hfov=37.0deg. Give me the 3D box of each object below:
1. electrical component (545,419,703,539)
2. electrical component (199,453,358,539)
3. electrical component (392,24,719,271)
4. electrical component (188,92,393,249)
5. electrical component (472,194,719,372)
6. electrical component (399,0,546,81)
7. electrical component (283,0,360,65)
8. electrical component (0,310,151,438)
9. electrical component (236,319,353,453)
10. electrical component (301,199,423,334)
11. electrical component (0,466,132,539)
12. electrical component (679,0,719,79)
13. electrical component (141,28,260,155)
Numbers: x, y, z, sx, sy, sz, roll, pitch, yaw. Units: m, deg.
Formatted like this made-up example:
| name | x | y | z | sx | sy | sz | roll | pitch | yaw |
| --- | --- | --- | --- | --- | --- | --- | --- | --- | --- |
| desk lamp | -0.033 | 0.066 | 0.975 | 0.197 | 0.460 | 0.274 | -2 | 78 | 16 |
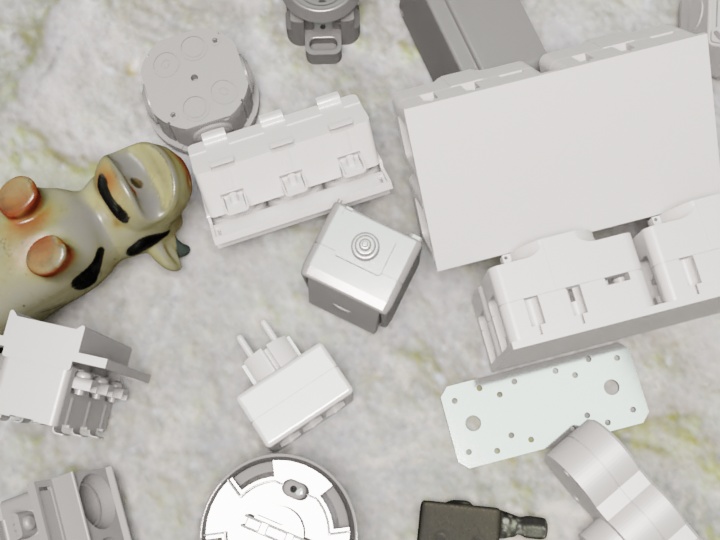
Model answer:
| name | x | y | z | sx | sy | sz | roll | pitch | yaw |
| --- | --- | --- | --- | --- | --- | --- | --- | --- | --- |
| electrical component | 0.164 | 0.170 | 0.681 | 0.074 | 0.052 | 0.138 | -39 | 81 | -8 |
| electrical component | -0.051 | 0.166 | 0.675 | 0.099 | 0.064 | 0.099 | 0 | 78 | 0 |
| electrical component | 0.123 | -0.080 | 0.680 | 0.186 | 0.060 | 0.105 | -14 | 112 | -2 |
| electrical component | -0.049 | -0.069 | 0.722 | 0.121 | 0.063 | 0.078 | -18 | 38 | -4 |
| electrical component | 0.172 | 0.007 | 0.691 | 0.186 | 0.105 | 0.060 | -14 | 78 | -3 |
| electrical component | 0.076 | -0.162 | 0.742 | 0.057 | 0.078 | 0.113 | -22 | 79 | -8 |
| electrical component | -0.027 | -0.193 | 0.759 | 0.058 | 0.057 | 0.078 | -1 | 77 | -1 |
| electrical component | -0.184 | 0.068 | 0.667 | 0.079 | 0.121 | 0.063 | 12 | 80 | 3 |
| electrical component | -0.052 | 0.069 | 0.706 | 0.066 | 0.047 | 0.076 | -33 | 78 | -8 |
| electrical component | 0.000 | 0.000 | 0.696 | 0.062 | 0.096 | 0.061 | 26 | 82 | 5 |
| electrical component | -0.176 | 0.191 | 0.669 | 0.063 | 0.079 | 0.121 | -22 | 78 | 17 |
| electrical component | 0.277 | -0.168 | 0.756 | 0.096 | 0.061 | 0.061 | 8 | 77 | -7 |
| electrical component | -0.111 | -0.124 | 0.746 | 0.080 | 0.051 | 0.080 | 0 | 77 | 0 |
